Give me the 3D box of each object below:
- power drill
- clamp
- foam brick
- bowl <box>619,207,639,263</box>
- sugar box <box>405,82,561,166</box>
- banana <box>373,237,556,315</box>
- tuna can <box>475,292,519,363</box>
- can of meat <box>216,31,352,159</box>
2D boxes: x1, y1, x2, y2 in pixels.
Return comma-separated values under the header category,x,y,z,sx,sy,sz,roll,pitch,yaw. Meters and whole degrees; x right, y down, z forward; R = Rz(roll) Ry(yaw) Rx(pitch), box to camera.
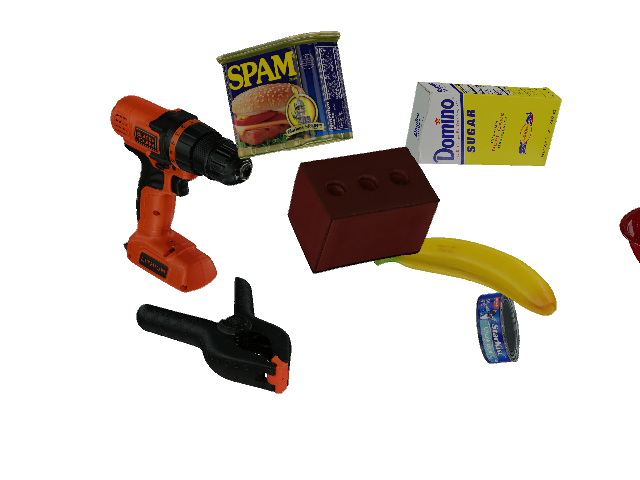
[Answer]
category,x,y,z,sx,sy,sz,roll,pitch,yaw
power drill,-0.144,-0.043,1.110,0.185,0.188,0.057,28,37,34
clamp,-0.075,0.083,0.981,0.120,0.039,0.172,-28,42,-36
foam brick,0.026,-0.020,0.681,0.078,0.053,0.051,-11,-37,-22
bowl,0.391,0.011,1.101,0.162,0.055,0.162,-3,23,1
sugar box,0.196,-0.139,1.290,0.176,0.093,0.048,-2,28,-20
banana,0.149,0.031,1.027,0.198,0.037,0.069,14,42,37
tuna can,0.214,0.105,1.286,0.034,0.086,0.086,-8,-3,21
can of meat,-0.027,-0.114,0.847,0.102,0.084,0.057,-7,5,37
